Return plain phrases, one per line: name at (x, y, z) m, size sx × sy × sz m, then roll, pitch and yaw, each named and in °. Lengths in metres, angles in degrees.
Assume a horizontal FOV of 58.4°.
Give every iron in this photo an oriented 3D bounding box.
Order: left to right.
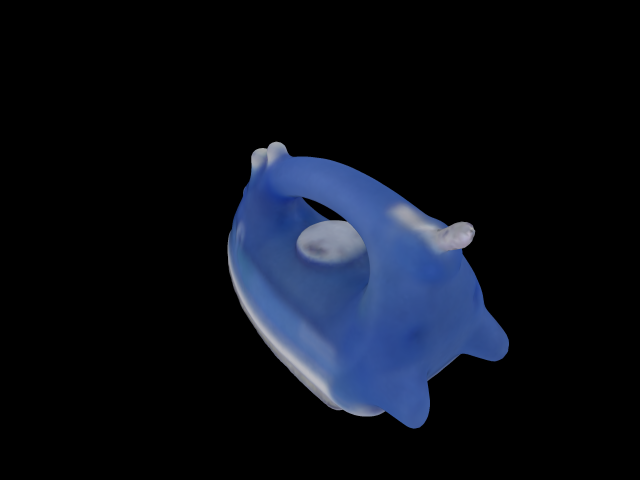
iron at (0.004, 0.001, 0.400) m, size 0.119 × 0.141 × 0.257 m, roll -27°, pitch 44°, yaw -33°
